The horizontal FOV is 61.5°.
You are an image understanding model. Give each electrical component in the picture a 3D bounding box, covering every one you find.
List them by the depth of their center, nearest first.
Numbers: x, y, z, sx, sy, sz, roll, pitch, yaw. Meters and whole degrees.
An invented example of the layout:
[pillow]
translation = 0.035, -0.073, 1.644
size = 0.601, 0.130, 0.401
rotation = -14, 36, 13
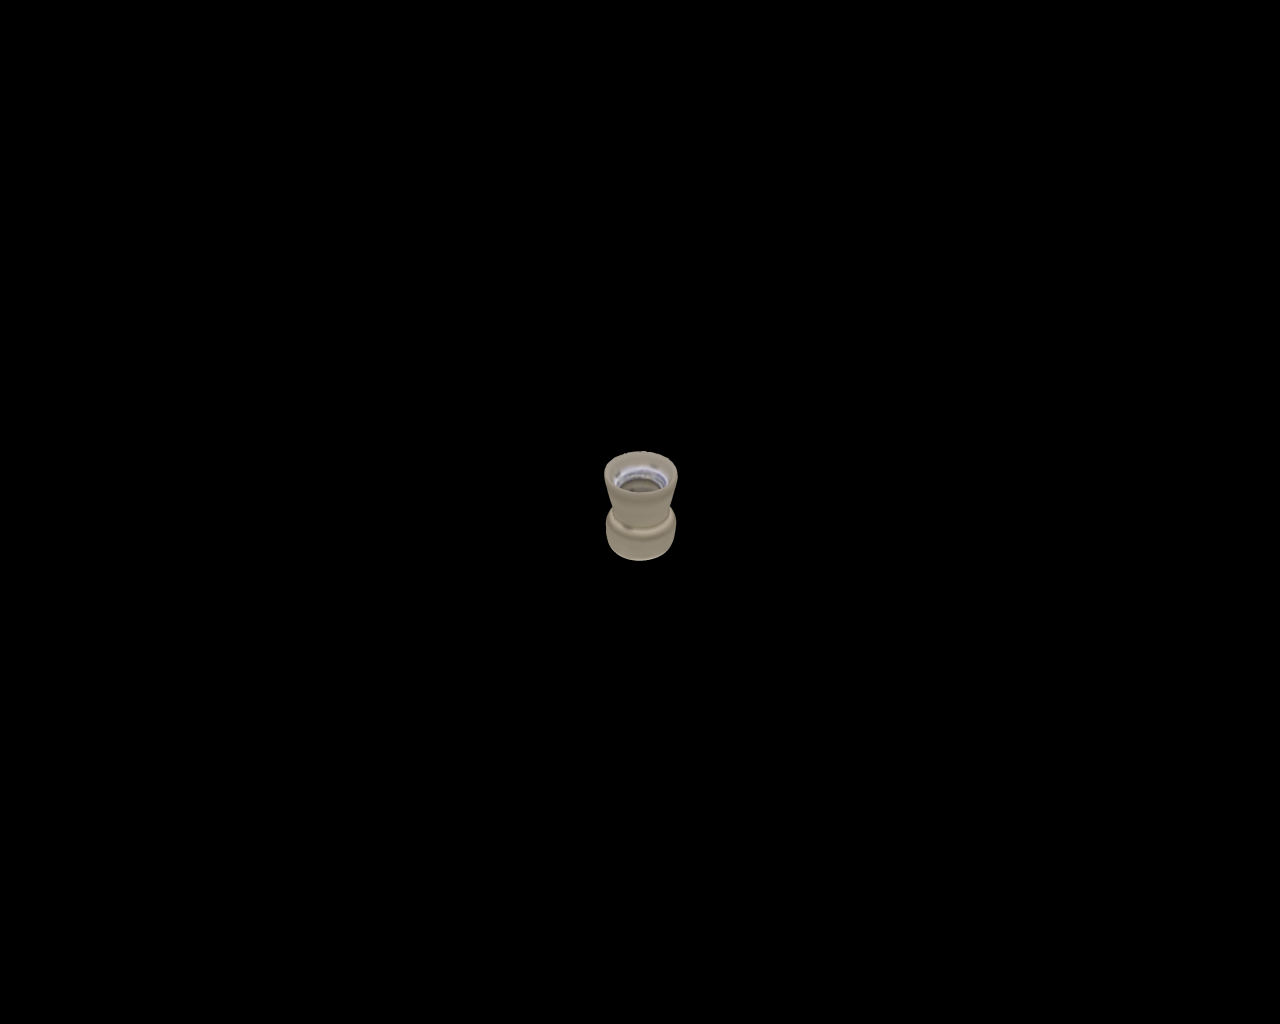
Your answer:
[electrical component]
translation = 0.001, -0.003, 0.650
size = 0.045, 0.055, 0.045
rotation = 0, 38, 0
